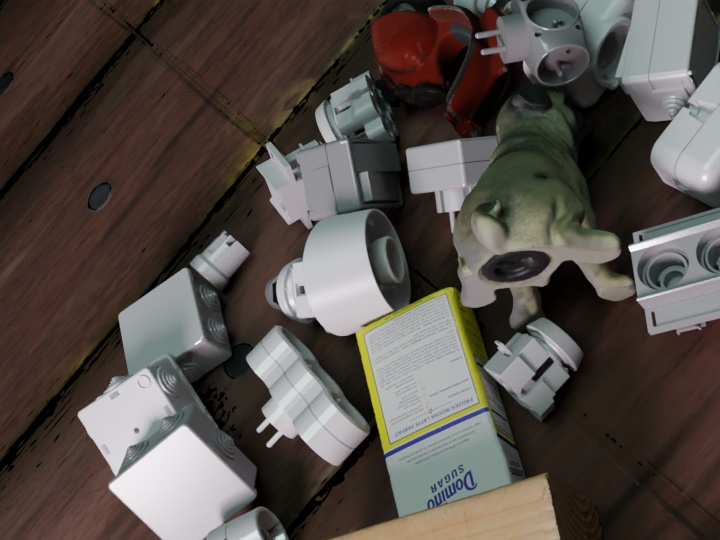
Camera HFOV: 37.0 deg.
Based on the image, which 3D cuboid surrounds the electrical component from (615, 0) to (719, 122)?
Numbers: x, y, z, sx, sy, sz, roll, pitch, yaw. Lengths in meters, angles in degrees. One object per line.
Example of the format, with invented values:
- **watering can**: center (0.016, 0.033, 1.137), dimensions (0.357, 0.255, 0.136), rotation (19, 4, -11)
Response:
- **electrical component**: center (0.238, -0.159, 0.829), dimensions (0.061, 0.062, 0.096), rotation (-1, 65, 35)

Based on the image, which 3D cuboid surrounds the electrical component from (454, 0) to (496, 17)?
- **electrical component**: center (0.115, -0.247, 0.986), dimensions (0.061, 0.035, 0.035), rotation (35, 88, 40)

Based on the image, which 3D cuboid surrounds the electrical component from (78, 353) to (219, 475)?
- **electrical component**: center (-0.187, 0.135, 0.948), dimensions (0.100, 0.048, 0.099), rotation (-33, 90, 16)

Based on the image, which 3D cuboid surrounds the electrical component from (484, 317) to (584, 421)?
- **electrical component**: center (0.129, 0.068, 0.785), dimensions (0.055, 0.066, 0.048), rotation (-46, 13, -6)

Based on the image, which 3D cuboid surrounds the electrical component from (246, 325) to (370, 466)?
- **electrical component**: center (-0.056, 0.114, 0.892), dimensions (0.073, 0.052, 0.138), rotation (-47, 48, 4)

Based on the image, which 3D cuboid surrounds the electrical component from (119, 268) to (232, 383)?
- **electrical component**: center (-0.173, 0.061, 1.008), dimensions (0.100, 0.048, 0.099), rotation (-33, 50, 16)

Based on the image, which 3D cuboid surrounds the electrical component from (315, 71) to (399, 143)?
- **electrical component**: center (-0.004, -0.139, 0.995), dimensions (0.057, 0.058, 0.078), rotation (-26, 52, 18)

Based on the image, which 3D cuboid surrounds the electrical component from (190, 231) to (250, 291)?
- **electrical component**: center (-0.133, -0.010, 1.027), dimensions (0.046, 0.040, 0.040), rotation (-49, 47, -6)

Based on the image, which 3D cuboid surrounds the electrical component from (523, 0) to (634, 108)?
- **electrical component**: center (0.189, -0.185, 0.884), dimensions (0.059, 0.054, 0.095), rotation (32, 86, 42)

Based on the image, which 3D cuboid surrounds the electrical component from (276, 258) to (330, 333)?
- **electrical component**: center (-0.034, 0.016, 0.926), dimensions (0.057, 0.058, 0.078), rotation (-8, 85, 37)

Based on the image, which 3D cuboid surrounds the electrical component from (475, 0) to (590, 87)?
- **electrical component**: center (0.131, -0.184, 0.844), dimensions (0.079, 0.044, 0.077), rotation (-10, 55, -3)

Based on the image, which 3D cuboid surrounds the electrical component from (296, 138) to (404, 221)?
- **electrical component**: center (-0.001, -0.080, 0.940), dimensions (0.061, 0.096, 0.061), rotation (-12, 88, 30)

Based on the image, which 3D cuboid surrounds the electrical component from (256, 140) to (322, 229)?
- **electrical component**: center (-0.054, -0.083, 0.992), dimensions (0.064, 0.081, 0.042), rotation (-29, 48, -10)

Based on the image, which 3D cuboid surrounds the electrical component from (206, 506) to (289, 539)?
- **electrical component**: center (-0.087, 0.221, 0.854), dimensions (0.047, 0.055, 0.055), rotation (-32, 51, 12)

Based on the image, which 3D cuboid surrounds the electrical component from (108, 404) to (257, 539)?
- **electrical component**: center (-0.144, 0.172, 0.895), dimensions (0.100, 0.099, 0.048), rotation (-39, 14, 11)

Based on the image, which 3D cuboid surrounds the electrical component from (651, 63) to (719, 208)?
- **electrical component**: center (0.267, -0.096, 0.779), dimensions (0.095, 0.054, 0.059), rotation (-52, 48, 0)

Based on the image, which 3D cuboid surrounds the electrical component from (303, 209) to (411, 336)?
- **electrical component**: center (0.000, 0.000, 0.887), dimensions (0.064, 0.099, 0.099), rotation (-16, 57, 21)

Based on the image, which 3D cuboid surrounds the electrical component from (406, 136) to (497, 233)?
- **electrical component**: center (0.081, -0.069, 0.898), dimensions (0.066, 0.047, 0.076), rotation (-3, 96, 51)

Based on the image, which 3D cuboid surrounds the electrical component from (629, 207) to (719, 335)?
- **electrical component**: center (0.254, -0.002, 0.728), dimensions (0.121, 0.063, 0.078), rotation (-18, 56, 27)
